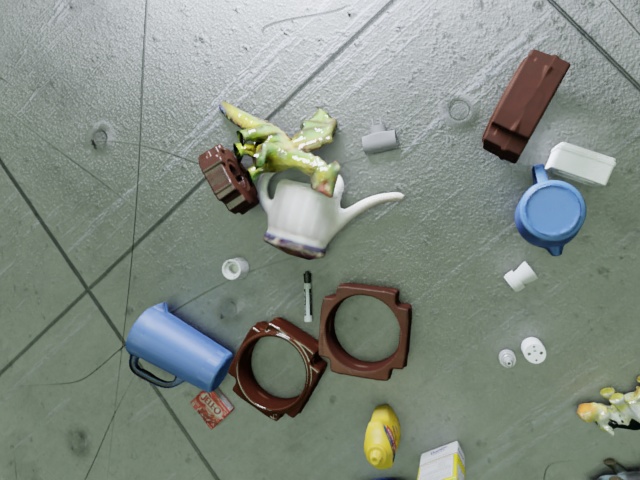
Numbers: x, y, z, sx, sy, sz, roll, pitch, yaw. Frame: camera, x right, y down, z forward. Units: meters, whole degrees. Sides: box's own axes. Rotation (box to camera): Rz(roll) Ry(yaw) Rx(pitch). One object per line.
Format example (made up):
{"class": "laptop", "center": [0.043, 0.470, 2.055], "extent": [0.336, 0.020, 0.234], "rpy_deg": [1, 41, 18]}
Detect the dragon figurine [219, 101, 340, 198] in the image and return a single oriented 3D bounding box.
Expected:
{"class": "dragon figurine", "center": [-0.078, -0.243, 1.209], "extent": [0.244, 0.119, 0.419], "rpy_deg": [-18, 53, -13]}

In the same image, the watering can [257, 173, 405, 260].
{"class": "watering can", "center": [0.004, -0.060, 1.191], "extent": [0.349, 0.104, 0.224], "rpy_deg": [16, 93, 16]}
